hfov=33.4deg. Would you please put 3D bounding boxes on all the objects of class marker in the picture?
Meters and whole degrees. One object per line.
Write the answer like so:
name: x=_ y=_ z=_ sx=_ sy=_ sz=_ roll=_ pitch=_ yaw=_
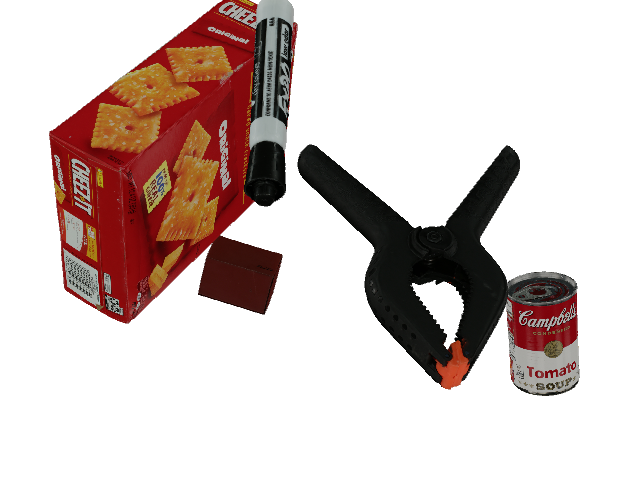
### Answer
marker: x=-0.024 y=-0.067 z=0.505 sx=0.020 sy=0.121 sz=0.020 roll=1 pitch=-34 yaw=0

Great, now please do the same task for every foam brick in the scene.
foam brick: x=-0.087 y=0.037 z=1.158 sx=0.078 sy=0.051 sz=0.053 roll=17 pitch=30 yaw=2

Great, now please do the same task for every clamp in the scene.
clamp: x=0.064 y=0.005 z=0.726 sx=0.164 sy=0.210 sz=0.036 roll=4 pitch=-42 yaw=-2

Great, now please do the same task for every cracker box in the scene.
cracker box: x=-0.104 y=-0.062 z=0.808 sx=0.072 sy=0.164 sz=0.213 roll=29 pitch=50 yaw=18

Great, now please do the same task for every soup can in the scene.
soup can: x=0.215 y=0.090 z=1.034 sx=0.068 sy=0.102 sz=0.068 roll=-7 pitch=22 yaw=3
